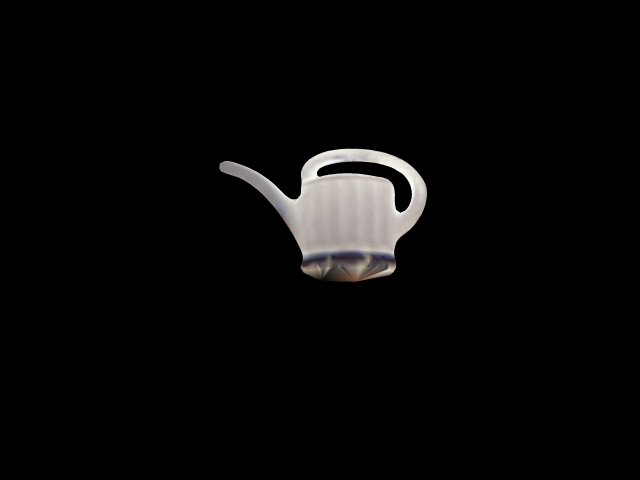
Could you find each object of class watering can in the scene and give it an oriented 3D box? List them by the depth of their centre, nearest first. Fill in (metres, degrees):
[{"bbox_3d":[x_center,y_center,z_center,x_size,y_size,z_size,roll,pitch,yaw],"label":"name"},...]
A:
[{"bbox_3d":[0.003,-0.043,0.850,0.347,0.227,0.103,-1,-15,4],"label":"watering can"}]
